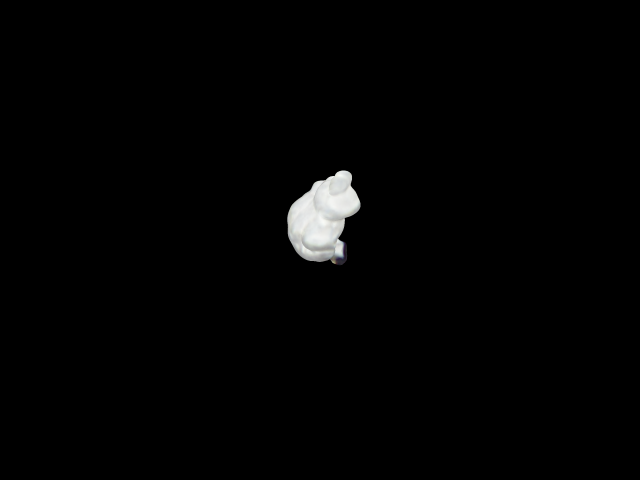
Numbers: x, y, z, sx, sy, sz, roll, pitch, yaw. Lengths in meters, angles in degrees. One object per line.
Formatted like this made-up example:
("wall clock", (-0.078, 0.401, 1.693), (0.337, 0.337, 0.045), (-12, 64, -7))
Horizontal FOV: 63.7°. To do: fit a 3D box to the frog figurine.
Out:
("frog figurine", (0.003, -0.043, 0.850), (0.123, 0.140, 0.156), (11, -28, 6))
